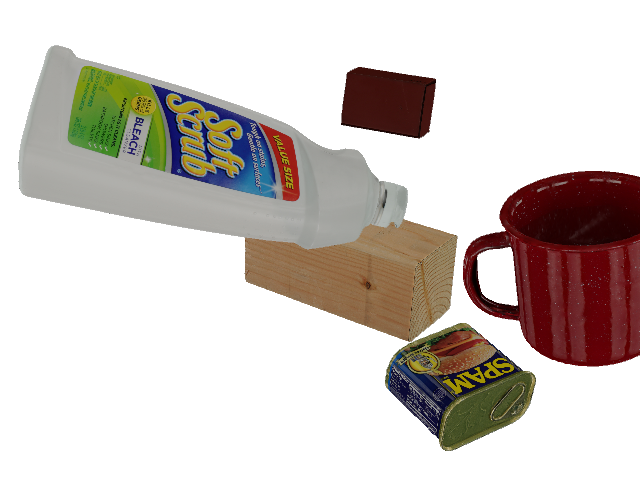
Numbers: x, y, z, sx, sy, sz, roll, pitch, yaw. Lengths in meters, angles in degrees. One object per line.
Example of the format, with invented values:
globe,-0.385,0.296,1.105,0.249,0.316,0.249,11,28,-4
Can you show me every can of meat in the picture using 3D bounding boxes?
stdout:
can of meat,0.119,0.123,0.922,0.101,0.057,0.084,-17,39,-30

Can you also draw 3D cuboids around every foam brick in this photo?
foam brick,0.064,-0.130,1.000,0.078,0.051,0.053,12,17,14

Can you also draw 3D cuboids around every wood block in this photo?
wood block,0.028,0.020,1.122,0.206,0.091,0.090,19,31,29

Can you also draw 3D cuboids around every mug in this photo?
mug,0.140,0.018,0.605,0.117,0.081,0.093,-6,28,8

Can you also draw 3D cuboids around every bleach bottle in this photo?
bleach bottle,-0.065,-0.053,0.712,0.250,0.102,0.068,11,-32,-8
